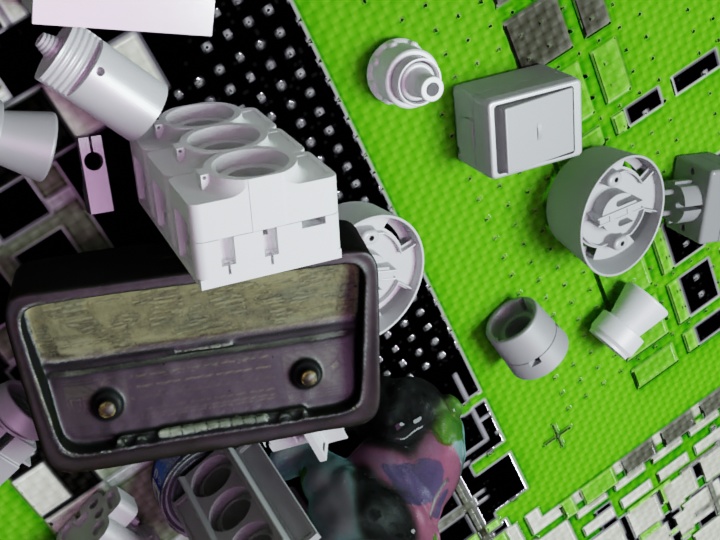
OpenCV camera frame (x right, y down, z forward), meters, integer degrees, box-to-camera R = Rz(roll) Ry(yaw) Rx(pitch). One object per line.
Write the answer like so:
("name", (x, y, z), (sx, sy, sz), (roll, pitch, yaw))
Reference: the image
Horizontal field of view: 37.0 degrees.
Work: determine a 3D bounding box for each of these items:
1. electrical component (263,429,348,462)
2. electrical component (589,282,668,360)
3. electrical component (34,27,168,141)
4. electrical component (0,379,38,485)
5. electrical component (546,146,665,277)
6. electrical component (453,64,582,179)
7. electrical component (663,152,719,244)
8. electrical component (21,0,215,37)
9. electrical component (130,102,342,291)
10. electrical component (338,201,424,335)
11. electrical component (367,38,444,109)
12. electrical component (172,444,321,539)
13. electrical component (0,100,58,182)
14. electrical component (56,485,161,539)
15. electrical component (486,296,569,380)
("electrical component", (-0.045, 0.105, 0.814), (0.064, 0.081, 0.042), (-18, 122, 15))
("electrical component", (0.234, 0.045, 0.940), (0.045, 0.045, 0.055), (39, 92, -34))
("electrical component", (-0.165, -0.120, 0.670), (0.081, 0.043, 0.043), (34, 95, -33))
("electrical component", (-0.245, 0.108, 0.734), (0.055, 0.048, 0.066), (-43, 124, 6))
("electrical component", (0.202, -0.049, 0.870), (0.099, 0.064, 0.099), (-10, 116, -22))
("electrical component", (0.126, -0.113, 0.806), (0.096, 0.061, 0.061), (-17, 119, -19))
("electrical component", (0.279, -0.060, 0.913), (0.077, 0.047, 0.065), (-8, 115, -23))
("electrical component", (-0.137, -0.237, 0.621), (0.105, 0.060, 0.186), (-2, 113, -25))
("electrical component", (-0.083, -0.054, 0.676), (0.089, 0.150, 0.061), (-14, 119, -20))
("electrical component", (0.000, 0.000, 0.793), (0.099, 0.064, 0.099), (-10, 116, -21))
("electrical component", (0.037, -0.133, 0.752), (0.048, 0.062, 0.048), (-10, 116, -22))
("electrical component", (-0.076, 0.184, 0.762), (0.079, 0.121, 0.063), (-40, 126, -4))
("electrical component", (-0.219, -0.081, 0.661), (0.055, 0.045, 0.045), (11, 107, -29))
("electrical component", (-0.186, 0.207, 0.800), (0.078, 0.058, 0.057), (-47, 121, -1))
("electrical component", (0.137, 0.055, 0.892), (0.055, 0.055, 0.047), (-44, 120, -3))
